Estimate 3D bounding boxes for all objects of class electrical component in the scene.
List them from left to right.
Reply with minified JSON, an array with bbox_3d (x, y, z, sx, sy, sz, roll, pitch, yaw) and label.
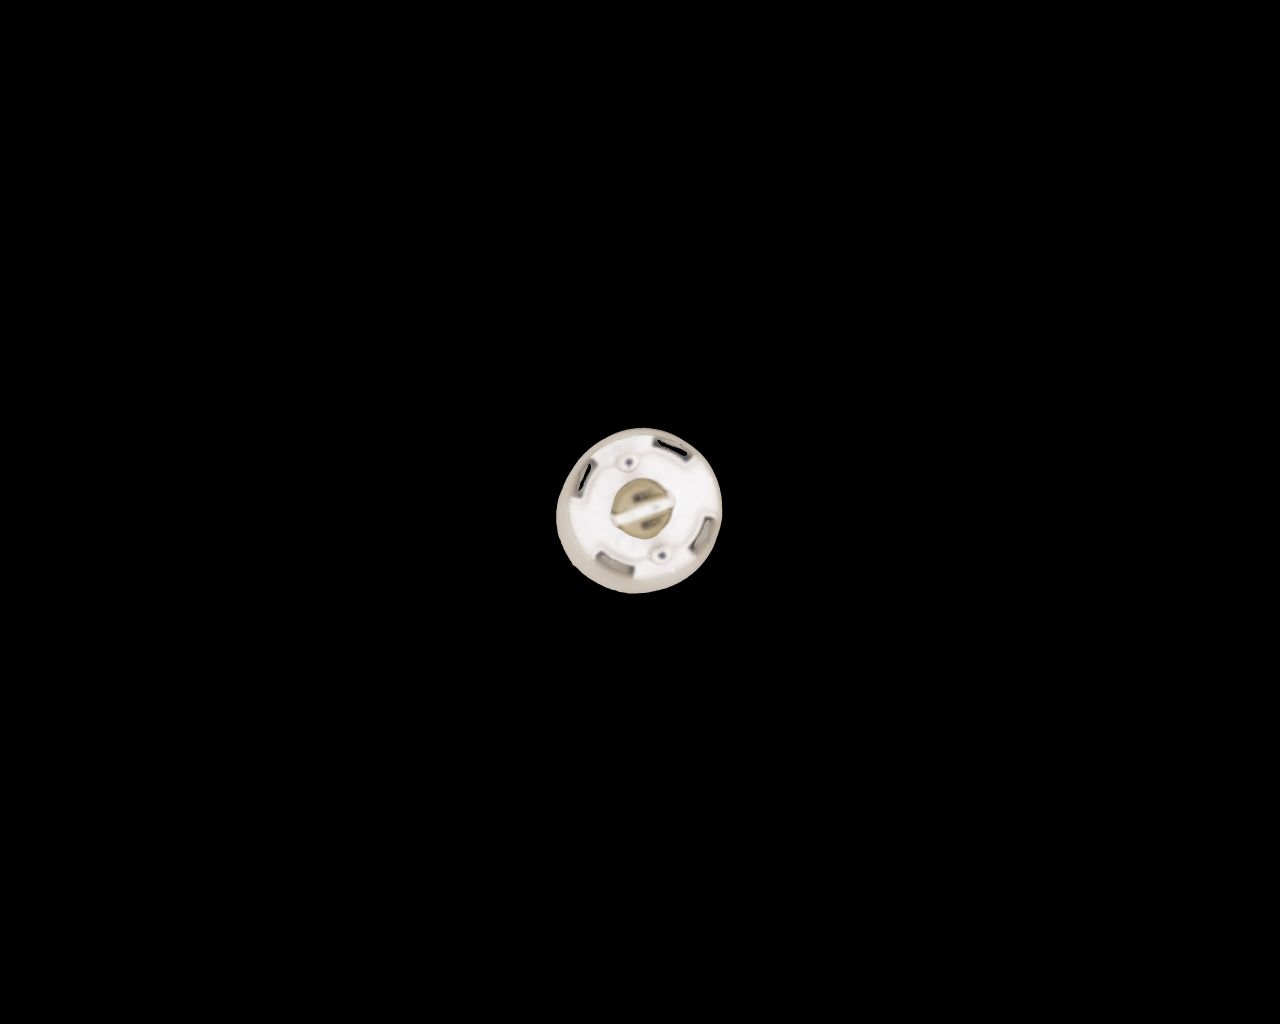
[{"bbox_3d":[0.001,-0.003,0.650,0.099,0.099,0.064,0,12,0],"label":"electrical component"}]
